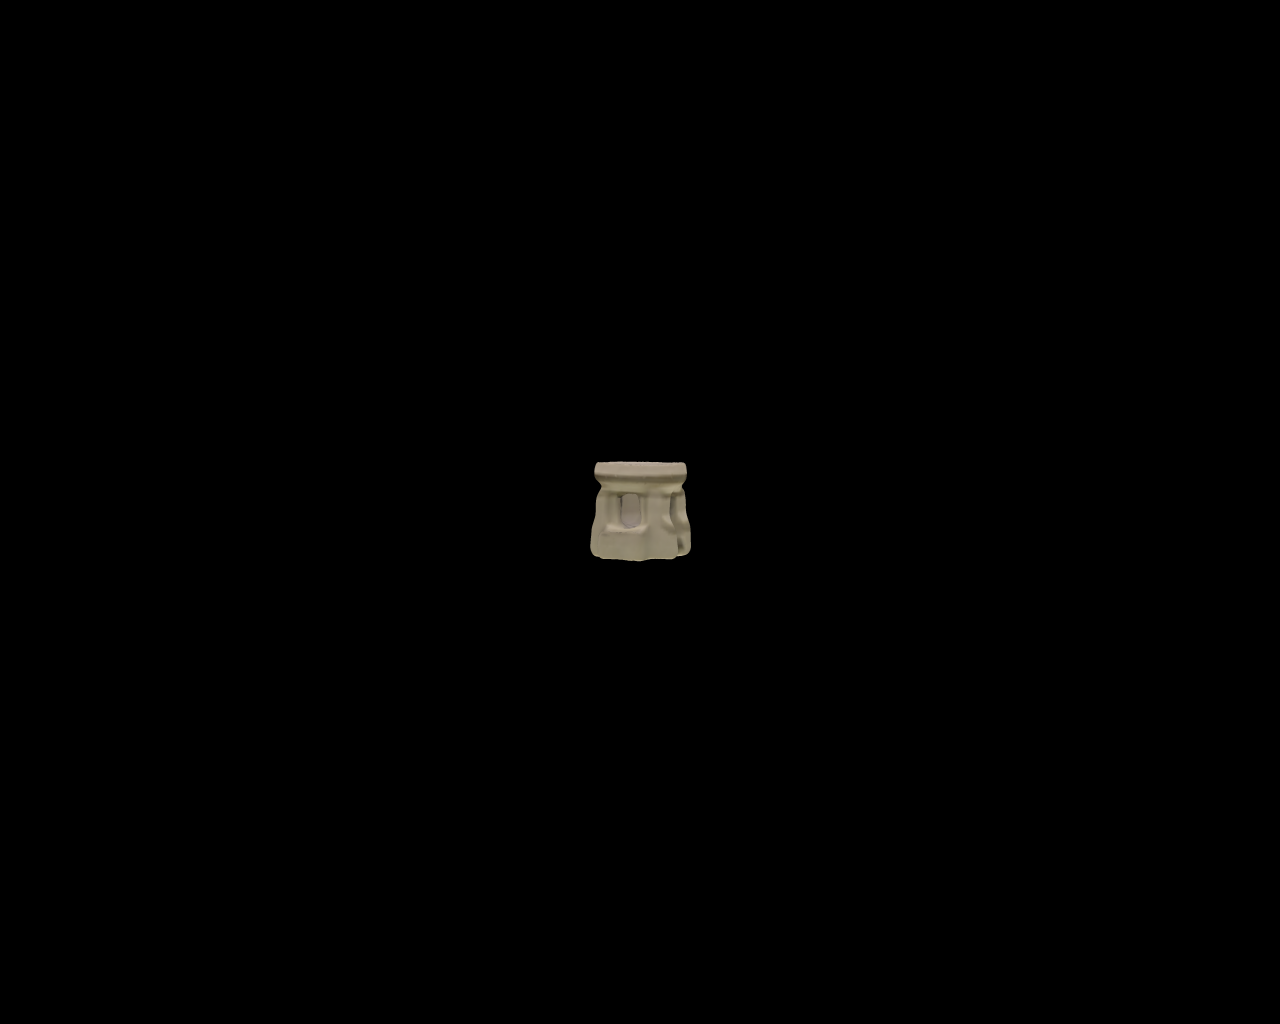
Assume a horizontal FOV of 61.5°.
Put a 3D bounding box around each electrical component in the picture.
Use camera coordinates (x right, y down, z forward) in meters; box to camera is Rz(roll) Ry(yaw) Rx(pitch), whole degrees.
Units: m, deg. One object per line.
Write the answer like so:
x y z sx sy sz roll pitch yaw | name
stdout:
0.001 -0.003 0.650 0.058 0.057 0.078 2 5 24 | electrical component
